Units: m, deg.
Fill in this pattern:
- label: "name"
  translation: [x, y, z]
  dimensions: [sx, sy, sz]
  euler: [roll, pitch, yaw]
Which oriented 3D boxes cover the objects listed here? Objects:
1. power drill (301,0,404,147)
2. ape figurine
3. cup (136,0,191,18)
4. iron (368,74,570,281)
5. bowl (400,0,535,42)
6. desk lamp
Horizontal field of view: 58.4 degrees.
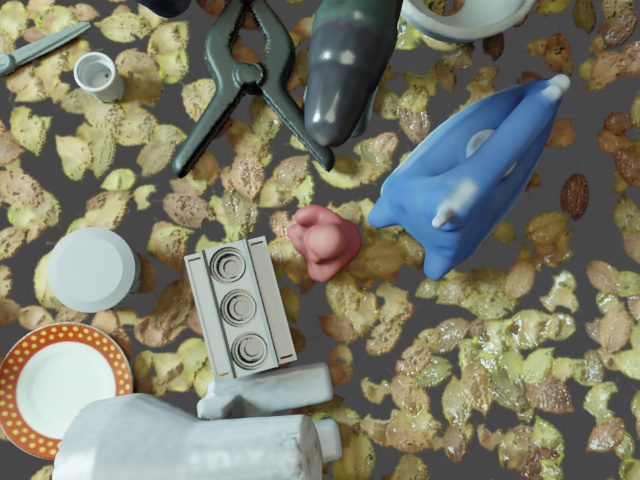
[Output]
- label: "power drill"
  translation: [0.028, -0.168, 0.516]
  dimensions: [0.075, 0.208, 0.230]
  euler: [14, 83, -2]
- label: "ape figurine"
  translation: [0.005, 0.002, 0.555]
  dimensions: [0.076, 0.092, 0.078]
  euler: [4, 83, -3]
- label: "cup"
  translation: [-0.154, -0.279, 0.573]
  dimensions: [0.091, 0.095, 0.118]
  euler: [29, 83, 0]
- label: "iron"
  translation: [0.168, -0.087, 0.551]
  dimensions: [0.118, 0.141, 0.258]
  euler: [42, 83, 2]
- label: "bowl"
  translation: [0.140, -0.277, 0.603]
  dimensions: [0.167, 0.074, 0.167]
  euler: [0, 84, -4]
- label: "desk lamp"
  translation: [-0.079, 0.168, 0.469]
  dimensions: [0.203, 0.213, 0.118]
  euler: [-10, 84, -5]
